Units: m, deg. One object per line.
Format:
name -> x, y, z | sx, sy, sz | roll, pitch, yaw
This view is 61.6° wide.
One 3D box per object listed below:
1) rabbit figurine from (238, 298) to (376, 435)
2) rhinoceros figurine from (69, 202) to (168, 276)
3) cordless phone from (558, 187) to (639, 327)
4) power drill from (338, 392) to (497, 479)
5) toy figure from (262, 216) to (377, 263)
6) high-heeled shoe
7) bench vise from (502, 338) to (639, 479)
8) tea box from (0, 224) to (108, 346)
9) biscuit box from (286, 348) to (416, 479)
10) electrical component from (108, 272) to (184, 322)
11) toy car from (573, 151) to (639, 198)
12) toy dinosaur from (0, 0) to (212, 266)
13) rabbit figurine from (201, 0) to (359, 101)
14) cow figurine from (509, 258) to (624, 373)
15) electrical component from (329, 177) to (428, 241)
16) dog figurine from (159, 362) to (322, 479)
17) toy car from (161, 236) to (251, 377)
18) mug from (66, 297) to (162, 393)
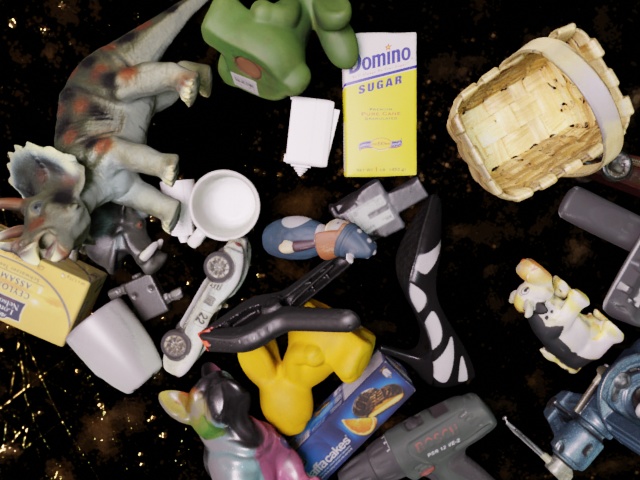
rabbit figurine -> -0.028, 0.166, 0.693 | 0.162, 0.122, 0.173 | 26, 97, 0
rhinoceros figurine -> -0.280, -0.025, 0.691 | 0.112, 0.073, 0.190 | -42, 95, -6
cordless phone -> 0.391, 0.021, 0.711 | 0.184, 0.089, 0.146 | 28, 97, 7
power drill -> 0.168, 0.335, 0.747 | 0.232, 0.086, 0.207 | -38, 89, 2
toy figure -> -0.002, 0.000, 0.668 | 0.155, 0.064, 0.057 | 0, 139, 34
high-heeled shoe -> 0.168, 0.074, 0.707 | 0.145, 0.086, 0.248 | 14, 100, -9
bench vise -> 0.371, 0.221, 0.647 | 0.223, 0.240, 0.129 | -38, 92, 0
tea box -> -0.381, 0.055, 0.698 | 0.170, 0.068, 0.098 | 24, 97, -5
biscuit box -> 0.037, 0.244, 0.734 | 0.063, 0.059, 0.202 | 43, 95, -6
electrical component -> -0.234, 0.074, 0.726 | 0.094, 0.021, 0.063 | -23, 97, 3
toy car -> 0.417, -0.074, 0.683 | 0.202, 0.089, 0.053 | 21, 97, -2
toy dinosaur -> -0.240, -0.142, 0.624 | 0.192, 0.131, 0.405 | 11, 69, -7
rabbit figurine -> -0.032, -0.259, 0.629 | 0.159, 0.121, 0.170 | 24, 74, 22
cow figurine -> 0.309, 0.101, 0.717 | 0.167, 0.068, 0.098 | 38, 103, -7
electrical component -> 0.078, -0.043, 0.701 | 0.119, 0.048, 0.074 | -33, 97, 3
dog figurine -> -0.111, 0.264, 0.674 | 0.219, 0.108, 0.191 | 47, 138, 17
toy car -> -0.145, 0.083, 0.702 | 0.056, 0.073, 0.201 | 30, 97, -1
mug -> -0.263, 0.146, 0.686 | 0.109, 0.081, 0.107 | -42, 89, 26
